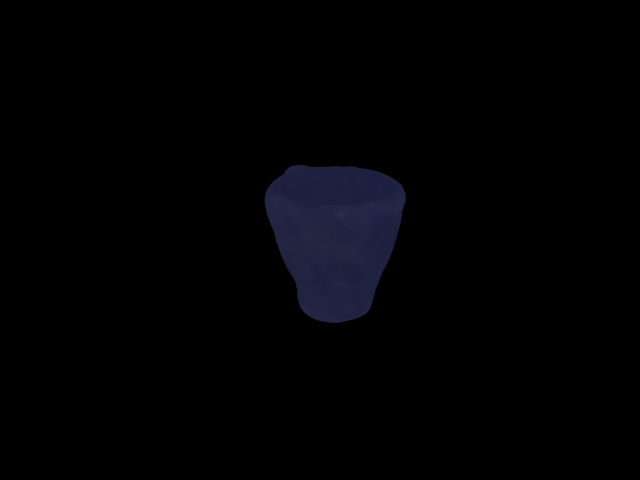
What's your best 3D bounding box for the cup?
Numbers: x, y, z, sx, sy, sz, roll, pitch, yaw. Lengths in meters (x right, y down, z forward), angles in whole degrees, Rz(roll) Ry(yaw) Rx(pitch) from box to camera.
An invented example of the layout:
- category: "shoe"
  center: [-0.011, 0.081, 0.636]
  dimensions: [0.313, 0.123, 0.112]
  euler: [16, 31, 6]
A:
- category: "cup"
  center: [0.004, 0.001, 0.400]
  dimensions: [0.092, 0.095, 0.117]
  euler: [-12, 27, -25]
